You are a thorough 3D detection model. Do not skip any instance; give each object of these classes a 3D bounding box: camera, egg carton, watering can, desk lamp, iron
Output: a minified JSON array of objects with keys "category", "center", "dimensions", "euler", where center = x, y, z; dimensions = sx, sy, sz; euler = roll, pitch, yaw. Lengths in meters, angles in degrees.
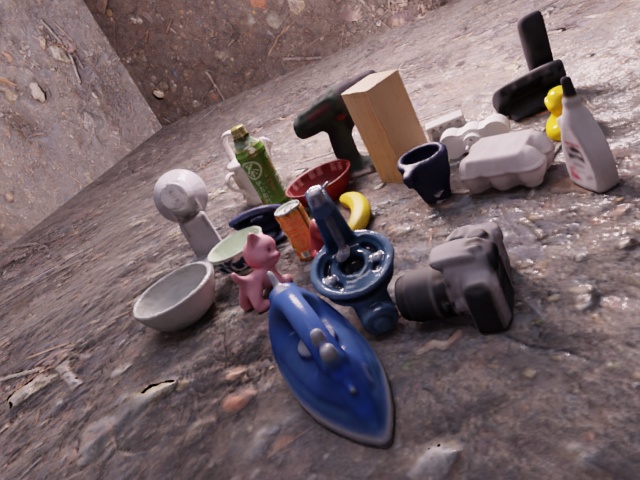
[{"category":"camera","center":[0.166,0.044,0.729],"dimensions":[0.136,0.101,0.143],"euler":[-16,27,27]},{"category":"egg carton","center":[0.310,-0.131,0.957],"dimensions":[0.149,0.069,0.107],"euler":[-5,33,42]},{"category":"watering can","center":[-0.183,-0.198,1.467],"dimensions":[0.100,0.194,0.173],"euler":[-15,27,27]},{"category":"desk lamp","center":[-0.275,-0.045,1.239],"dimensions":[0.118,0.214,0.202],"euler":[-31,24,-5]},{"category":"iron","center":[0.000,0.128,0.692],"dimensions":[0.119,0.142,0.257],"euler":[-33,24,-10]}]

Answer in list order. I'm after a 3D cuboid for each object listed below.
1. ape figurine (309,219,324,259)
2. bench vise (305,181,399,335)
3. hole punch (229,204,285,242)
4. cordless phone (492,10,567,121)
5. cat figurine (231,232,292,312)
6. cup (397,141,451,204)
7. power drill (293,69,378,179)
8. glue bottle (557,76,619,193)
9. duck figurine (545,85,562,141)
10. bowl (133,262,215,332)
[{"category":"ape figurine","center":[0.009,0.004,0.989],"dimensions":[0.078,0.092,0.076],"euler":[-38,26,-20]},{"category":"bench vise","center":[0.020,0.011,0.806],"dimensions":[0.121,0.220,0.206],"euler":[-35,25,-14]},{"category":"hole punch","center":[-0.131,-0.039,1.225],"dimensions":[0.108,0.091,0.101],"euler":[-22,25,14]},{"category":"cordless phone","center":[0.401,-0.346,1.140],"dimensions":[0.147,0.185,0.094],"euler":[-26,24,5]},{"category":"cat figurine","center":[-0.111,0.044,1.005],"dimensions":[0.067,0.118,0.128],"euler":[-6,33,40]},{"category":"cup","center":[0.188,-0.105,1.007],"dimensions":[0.091,0.095,0.118],"euler":[-6,32,40]},{"category":"power drill","center":[0.063,-0.249,1.285],"dimensions":[0.229,0.209,0.076],"euler":[-16,27,25]},{"category":"glue bottle","center":[0.367,-0.152,0.809],"dimensions":[0.037,0.173,0.078],"euler":[-31,24,-5]},{"category":"duck figurine","center":[0.428,-0.226,0.998],"dimensions":[0.077,0.086,0.104],"euler":[-28,24,1]},{"category":"bowl","center":[-0.259,0.118,1.073],"dimensions":[0.167,0.075,0.167],"euler":[-23,25,12]}]
